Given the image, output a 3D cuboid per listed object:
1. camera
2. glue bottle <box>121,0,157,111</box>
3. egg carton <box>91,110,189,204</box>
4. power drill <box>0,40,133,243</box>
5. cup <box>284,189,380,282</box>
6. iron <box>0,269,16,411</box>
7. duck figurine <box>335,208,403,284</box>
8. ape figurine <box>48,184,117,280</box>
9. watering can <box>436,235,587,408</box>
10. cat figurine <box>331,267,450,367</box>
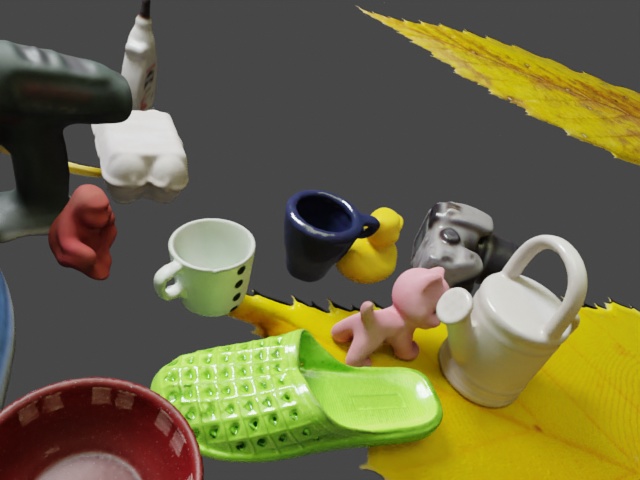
[{"bbox_3d":[0.196,0.020,0.743,0.137,0.101,0.143,19,38,-2],"label":"camera"},{"bbox_3d":[-0.254,-0.258,0.809,0.037,0.173,0.078,16,38,-6],"label":"glue bottle"},{"bbox_3d":[-0.227,-0.109,0.727,0.107,0.069,0.150,-4,44,-29],"label":"egg carton"},{"bbox_3d":[-0.305,-0.099,0.566,0.230,0.208,0.075,-16,50,-38],"label":"power drill"},{"bbox_3d":[0.006,0.002,0.680,0.118,0.095,0.091,2,41,-22],"label":"cup"},{"bbox_3d":[-0.307,0.042,0.450,0.119,0.141,0.258,4,41,-21],"label":"iron"},{"bbox_3d":[0.068,0.000,0.719,0.077,0.086,0.105,38,41,21],"label":"duck figurine"},{"bbox_3d":[-0.239,-0.015,0.590,0.076,0.092,0.078,28,38,9],"label":"ape figurine"},{"bbox_3d":[0.202,0.081,0.595,0.173,0.194,0.100,-15,50,-37],"label":"watering can"},{"bbox_3d":[0.087,0.073,0.614,0.128,0.118,0.067,-9,46,-32],"label":"cat figurine"}]
